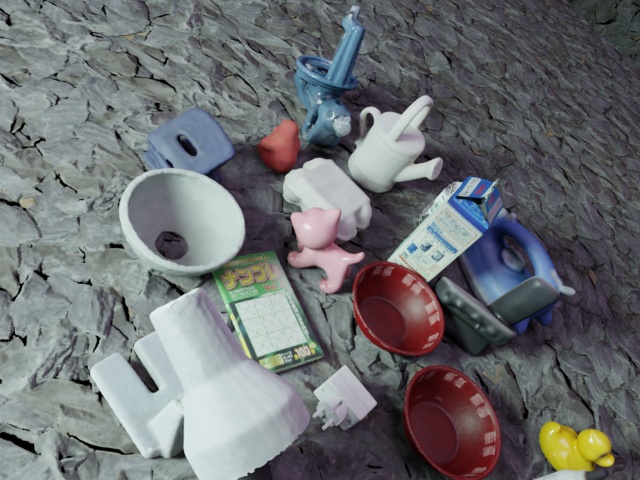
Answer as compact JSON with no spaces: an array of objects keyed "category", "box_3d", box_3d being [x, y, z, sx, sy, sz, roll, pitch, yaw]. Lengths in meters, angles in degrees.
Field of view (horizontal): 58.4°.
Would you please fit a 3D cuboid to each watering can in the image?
[{"category":"watering can","box_3d":[0.144,-0.176,1.026,0.173,0.193,0.101,33,45,-6]}]

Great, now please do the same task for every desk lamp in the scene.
[{"category":"desk lamp","box_3d":[-0.129,0.154,0.586,0.118,0.213,0.203,-30,75,-43]}]

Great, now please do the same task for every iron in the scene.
[{"category":"iron","box_3d":[0.339,0.031,1.024,0.119,0.141,0.258,-9,62,-36]}]

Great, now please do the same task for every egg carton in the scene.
[{"category":"egg carton","box_3d":[0.014,-0.065,0.946,0.150,0.069,0.107,45,46,6]}]

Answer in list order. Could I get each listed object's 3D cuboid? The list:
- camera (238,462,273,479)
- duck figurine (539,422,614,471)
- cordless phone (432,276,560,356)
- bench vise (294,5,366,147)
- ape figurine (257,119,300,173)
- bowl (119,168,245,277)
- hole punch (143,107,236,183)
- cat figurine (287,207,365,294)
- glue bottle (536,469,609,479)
[{"category":"camera","box_3d":[-0.060,0.282,0.609,0.144,0.100,0.136,1,56,-31]},{"category":"duck figurine","box_3d":[0.400,0.317,0.881,0.104,0.086,0.078,42,45,3]},{"category":"cordless phone","box_3d":[0.272,0.089,0.907,0.147,0.184,0.094,35,45,-3]},{"category":"bench vise","box_3d":[0.039,-0.288,1.028,0.122,0.219,0.207,-14,65,-38]},{"category":"ape figurine","box_3d":[-0.061,-0.164,0.959,0.078,0.092,0.076,3,55,-30]},{"category":"bowl","box_3d":[-0.190,-0.012,0.774,0.168,0.074,0.167,17,49,-20]},{"category":"hole punch","box_3d":[-0.193,-0.129,0.850,0.108,0.091,0.101,49,46,10]},{"category":"cat figurine","box_3d":[0.008,0.003,0.855,0.128,0.117,0.067,36,45,-3]},{"category":"glue bottle","box_3d":[0.307,0.328,0.753,0.078,0.173,0.037,4,54,-29]}]
